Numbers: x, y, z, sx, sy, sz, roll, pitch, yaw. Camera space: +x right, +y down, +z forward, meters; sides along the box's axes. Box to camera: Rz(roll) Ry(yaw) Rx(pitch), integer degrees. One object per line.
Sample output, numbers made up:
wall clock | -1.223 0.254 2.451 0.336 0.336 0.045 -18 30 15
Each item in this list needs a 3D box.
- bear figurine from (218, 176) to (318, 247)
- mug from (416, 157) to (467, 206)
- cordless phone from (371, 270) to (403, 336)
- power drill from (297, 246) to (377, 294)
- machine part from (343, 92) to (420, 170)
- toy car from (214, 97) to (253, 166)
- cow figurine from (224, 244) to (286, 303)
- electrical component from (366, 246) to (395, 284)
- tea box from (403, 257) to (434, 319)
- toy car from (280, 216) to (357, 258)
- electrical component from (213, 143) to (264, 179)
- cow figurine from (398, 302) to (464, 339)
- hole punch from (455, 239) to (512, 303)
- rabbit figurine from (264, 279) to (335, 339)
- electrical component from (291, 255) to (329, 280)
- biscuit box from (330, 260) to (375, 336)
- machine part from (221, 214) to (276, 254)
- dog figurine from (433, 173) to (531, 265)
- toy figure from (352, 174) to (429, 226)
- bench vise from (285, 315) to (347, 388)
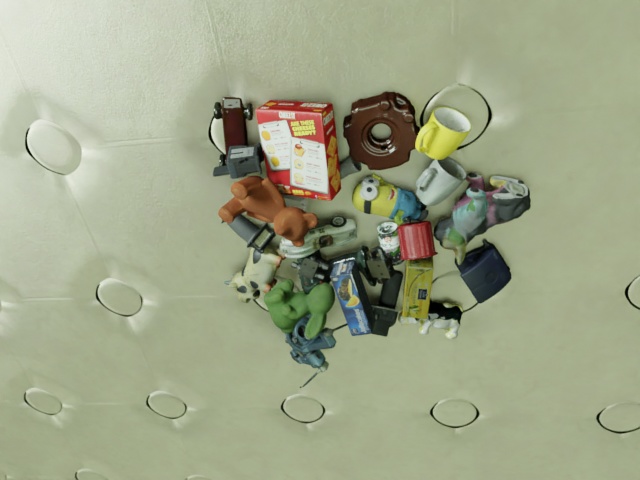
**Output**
bear figurine | -0.114 -0.056 1.241 0.196 0.132 0.120 43 129 4
mug | 0.264 -0.127 1.226 0.109 0.081 0.107 -8 143 -39
cordless phone | 0.149 0.160 1.469 0.147 0.089 0.184 11 114 3
power drill | 0.045 0.095 1.437 0.207 0.086 0.231 -7 120 23
machine part | 0.137 -0.238 1.198 0.179 0.056 0.179 5 126 7
toy car | -0.196 -0.241 1.253 0.089 0.053 0.201 2 129 2
cow figurine | -0.178 0.091 1.456 0.127 0.085 0.194 28 118 8
electrical component | 0.153 0.061 1.357 0.078 0.045 0.102 -10 113 47
tea box | 0.253 0.110 1.392 0.068 0.098 0.169 3 126 8
toy car | -0.003 -0.004 1.345 0.202 0.056 0.073 -17 144 -7
electrical component | -0.190 -0.178 1.227 0.119 0.075 0.047 -4 131 6
cow figurine | 0.302 0.206 1.468 0.167 0.068 0.098 10 120 -1
hole punch | 0.415 0.084 1.354 0.116 0.092 0.142 -29 112 22
rabbit figurine | -0.039 0.173 1.381 0.170 0.121 0.159 -17 90 16
electrical component | -0.027 0.067 1.378 0.094 0.021 0.063 23 124 2
biscuit box | 0.086 0.152 1.378 0.059 0.063 0.202 -10 119 20
machine part | -0.186 -0.030 1.392 0.139 0.084 0.039 35 155 -4
dog figurine | 0.375 -0.042 1.265 0.192 0.108 0.219 8 130 1
toy figure | 0.165 -0.087 1.282 0.180 0.082 0.089 18 122 -7
bench vise | -0.022 0.288 1.520 0.241 0.129 0.223 -23 95 55
